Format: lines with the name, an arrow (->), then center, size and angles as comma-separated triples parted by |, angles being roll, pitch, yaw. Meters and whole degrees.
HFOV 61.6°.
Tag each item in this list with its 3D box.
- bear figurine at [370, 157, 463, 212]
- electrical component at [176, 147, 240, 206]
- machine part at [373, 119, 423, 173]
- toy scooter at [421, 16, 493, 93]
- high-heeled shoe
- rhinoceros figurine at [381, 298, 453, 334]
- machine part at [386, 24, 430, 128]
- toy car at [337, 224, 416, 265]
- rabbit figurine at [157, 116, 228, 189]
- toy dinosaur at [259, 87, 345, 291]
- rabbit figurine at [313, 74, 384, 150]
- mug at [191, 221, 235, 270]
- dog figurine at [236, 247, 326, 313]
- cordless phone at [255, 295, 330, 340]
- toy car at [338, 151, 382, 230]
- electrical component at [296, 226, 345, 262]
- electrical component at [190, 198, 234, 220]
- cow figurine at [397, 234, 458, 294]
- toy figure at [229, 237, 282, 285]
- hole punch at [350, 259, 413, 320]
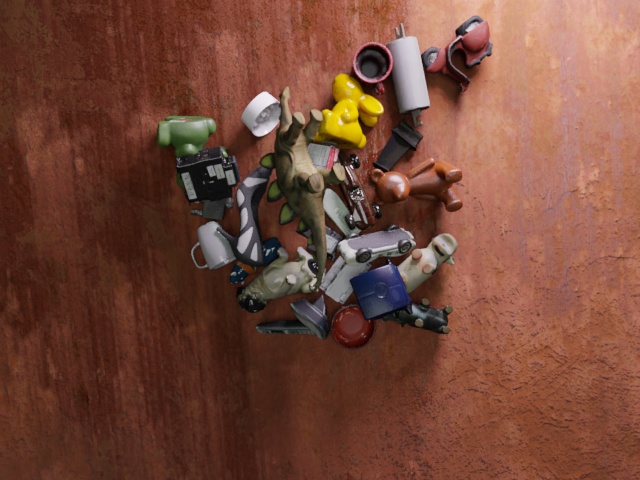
bear figurine -> 0.228, -0.126, 1.289 | 0.196, 0.132, 0.120 | -13, 124, -7
electrical component -> -0.255, -0.148, 1.242 | 0.134, 0.058, 0.114 | -12, 130, -6
machine part -> 0.188, -0.223, 1.325 | 0.084, 0.039, 0.139 | 41, 91, -9
toy scooter -> 0.346, -0.438, 1.293 | 0.184, 0.075, 0.135 | -36, 94, 5
high-heeled shoe -> -0.140, -0.064, 1.284 | 0.145, 0.086, 0.248 | 33, 82, 7
rhinoceros figurine -> 0.235, 0.182, 1.327 | 0.190, 0.112, 0.073 | 14, 78, -15
machine part -> 0.212, -0.392, 1.292 | 0.079, 0.079, 0.243 | -13, 96, -1
toy car -> 0.138, 0.013, 1.298 | 0.202, 0.074, 0.056 | -11, 135, -25
rabbit figurine -> -0.302, -0.207, 1.292 | 0.159, 0.121, 0.170 | -3, 113, -8
toy dinosaur -> -0.038, -0.124, 1.223 | 0.105, 0.198, 0.471 | -7, 78, -36
rabbit figurine -> 0.067, -0.309, 1.278 | 0.162, 0.122, 0.173 | 7, 80, -5
mug -> -0.265, 0.015, 1.316 | 0.110, 0.081, 0.107 | -26, 85, 8
dog figurine -> -0.095, 0.113, 1.330 | 0.172, 0.121, 0.190 | 19, 135, -37
cordless phone -> -0.072, 0.194, 1.300 | 0.184, 0.146, 0.089 | -5, 68, 4
toy car -> 0.080, -0.121, 1.306 | 0.089, 0.053, 0.202 | -21, 87, -11
electrical component -> -0.003, -0.004, 1.331 | 0.119, 0.048, 0.074 | 26, 94, -3
electrical component -> -0.263, -0.088, 1.318 | 0.102, 0.045, 0.078 | 14, 93, -3
cow figurine -> 0.256, 0.059, 1.316 | 0.195, 0.127, 0.085 | -43, 74, 18
toy figure -> -0.161, 0.053, 1.326 | 0.154, 0.058, 0.064 | -34, 117, -2
hole punch -> 0.140, 0.122, 1.256 | 0.116, 0.092, 0.142 | -27, 72, 20
